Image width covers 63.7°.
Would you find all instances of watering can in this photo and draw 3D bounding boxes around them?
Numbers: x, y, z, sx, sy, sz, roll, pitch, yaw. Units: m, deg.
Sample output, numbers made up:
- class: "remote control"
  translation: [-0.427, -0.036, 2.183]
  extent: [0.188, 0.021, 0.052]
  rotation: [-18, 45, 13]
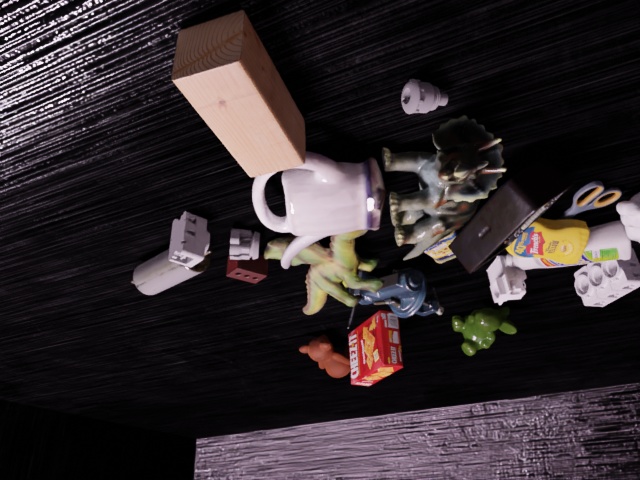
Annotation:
- class: "watering can"
  translation: [0.003, -0.046, 0.914]
  extent: [0.224, 0.106, 0.340]
  rotation: [-4, 149, 2]

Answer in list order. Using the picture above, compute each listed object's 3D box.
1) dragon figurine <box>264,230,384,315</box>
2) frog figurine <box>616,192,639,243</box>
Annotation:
- class: "dragon figurine"
  translation: [-0.010, 0.055, 1.136]
  extent: [0.241, 0.125, 0.403]
  rotation: [32, 136, -20]
- class: "frog figurine"
  translation: [0.655, -0.035, 0.989]
  extent: [0.159, 0.123, 0.136]
  rotation: [4, 171, -35]
